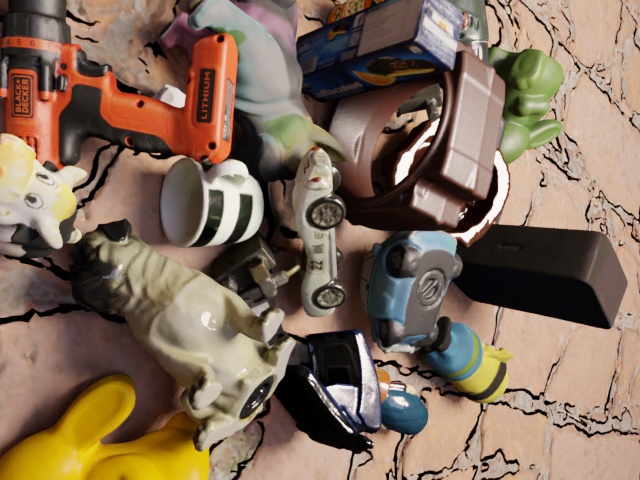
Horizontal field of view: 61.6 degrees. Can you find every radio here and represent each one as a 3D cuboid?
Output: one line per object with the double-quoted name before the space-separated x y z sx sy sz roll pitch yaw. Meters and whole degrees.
"radio" 0.285 0.044 0.738 0.131 0.230 0.073 43 70 -33

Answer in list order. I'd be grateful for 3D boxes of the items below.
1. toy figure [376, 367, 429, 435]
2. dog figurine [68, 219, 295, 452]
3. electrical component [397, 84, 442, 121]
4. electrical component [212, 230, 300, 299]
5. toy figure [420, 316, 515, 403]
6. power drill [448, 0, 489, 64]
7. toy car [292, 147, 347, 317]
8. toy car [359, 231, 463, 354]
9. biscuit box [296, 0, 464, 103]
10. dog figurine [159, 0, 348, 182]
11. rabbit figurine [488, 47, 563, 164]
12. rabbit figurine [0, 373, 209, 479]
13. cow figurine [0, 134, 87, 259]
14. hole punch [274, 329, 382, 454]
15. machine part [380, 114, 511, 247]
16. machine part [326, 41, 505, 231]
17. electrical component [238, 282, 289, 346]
"toy figure" 0.075 0.200 0.686 0.154 0.058 0.064 39 62 -26
"dog figurine" -0.132 0.080 0.493 0.121 0.191 0.172 -40 150 -37
"electrical component" 0.125 -0.189 0.704 0.021 0.063 0.094 69 13 -53
"electrical component" -0.068 0.028 0.555 0.078 0.102 0.045 -39 115 -2
"toy figure" 0.202 0.171 0.769 0.180 0.082 0.089 34 81 -37
"power drill" 0.158 -0.305 0.733 0.207 0.086 0.232 0 89 -34
"toy car" -0.001 -0.002 0.571 0.056 0.073 0.201 -3 130 0
"toy car" 0.101 0.056 0.675 0.109 0.103 0.161 6 102 -38
"biscuit box" 0.049 -0.199 0.571 0.062 0.203 0.059 18 81 -38
"dog figurine" -0.047 -0.171 0.564 0.219 0.109 0.191 47 61 -32
"rabbit figurine" 0.299 -0.195 0.841 0.159 0.121 0.170 9 103 -43
"rabbit figurine" -0.186 0.199 0.456 0.173 0.122 0.162 10 81 -18
"cow figurine" -0.215 -0.022 0.394 0.098 0.167 0.068 28 69 -33
"hole punch" 0.012 0.163 0.596 0.092 0.142 0.115 -38 101 -35
"machine part" 0.167 -0.076 0.723 0.179 0.056 0.179 -1 92 -18
"machine part" 0.092 -0.115 0.604 0.087 0.202 0.201 20 79 -40
"electrical component" -0.097 0.094 0.560 0.119 0.048 0.074 -19 101 -37
